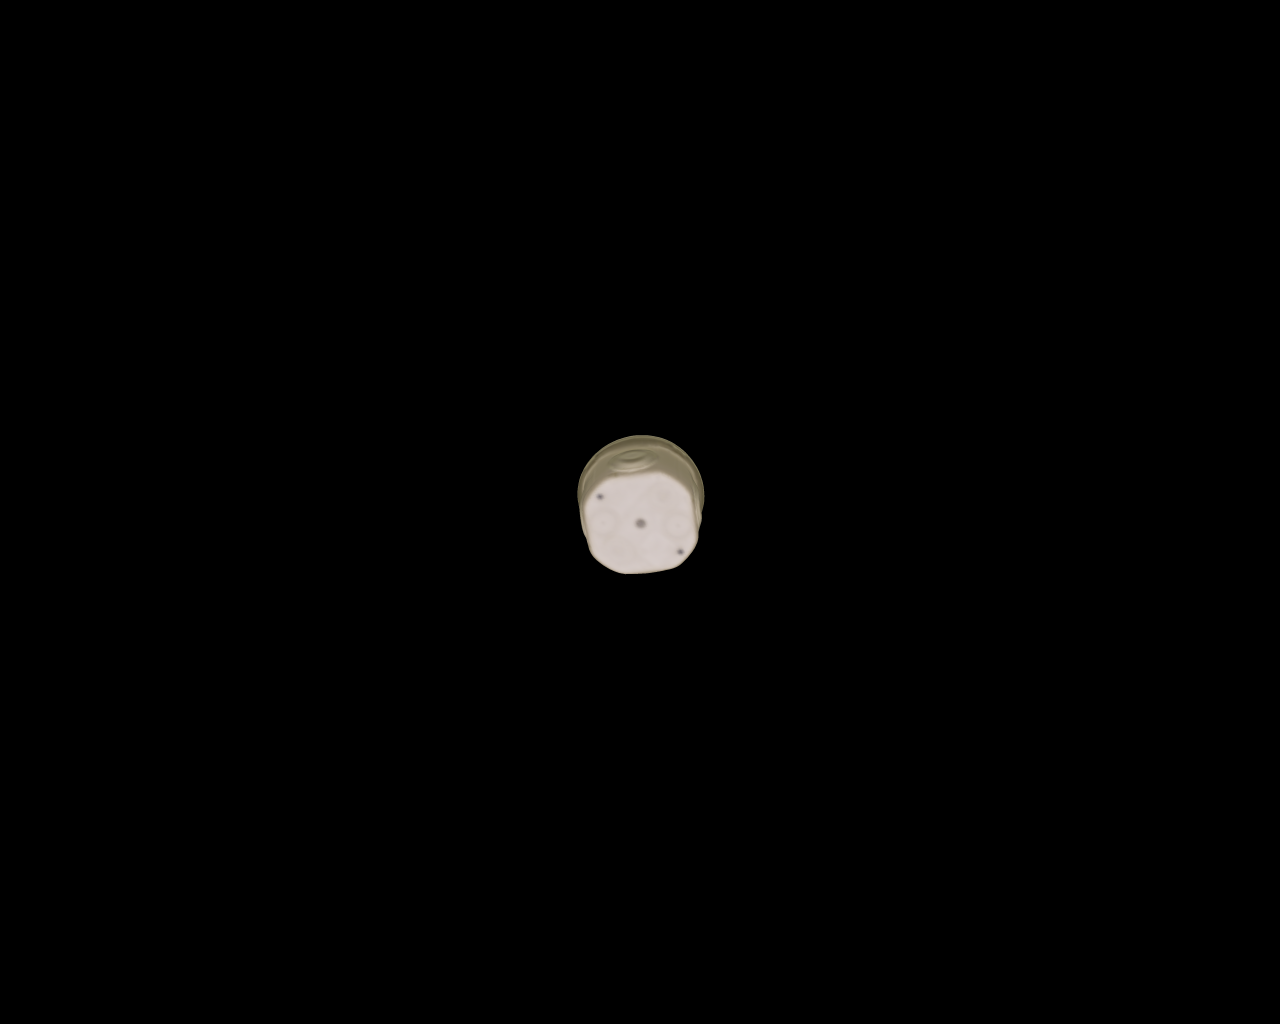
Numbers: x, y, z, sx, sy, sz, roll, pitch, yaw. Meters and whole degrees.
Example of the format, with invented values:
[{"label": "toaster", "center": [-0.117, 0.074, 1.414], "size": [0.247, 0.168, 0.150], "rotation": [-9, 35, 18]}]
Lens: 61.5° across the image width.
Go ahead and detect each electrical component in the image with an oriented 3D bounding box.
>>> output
[{"label": "electrical component", "center": [0.001, -0.003, 0.650], "size": [0.080, 0.080, 0.051], "rotation": [0, 24, 0]}]
